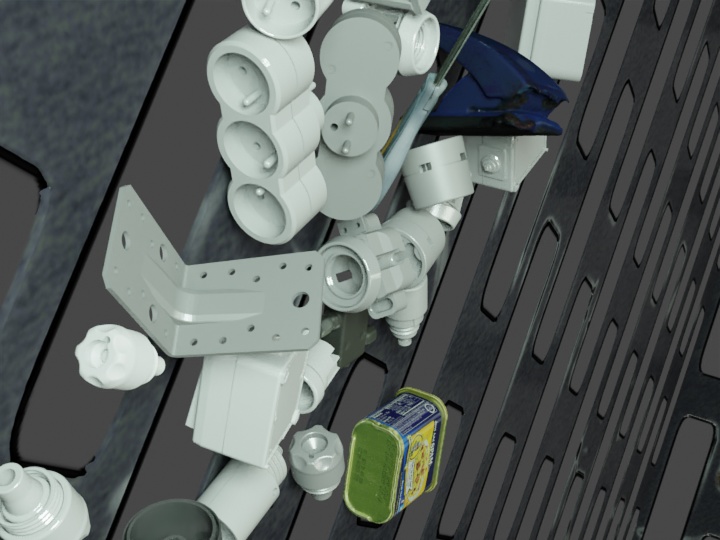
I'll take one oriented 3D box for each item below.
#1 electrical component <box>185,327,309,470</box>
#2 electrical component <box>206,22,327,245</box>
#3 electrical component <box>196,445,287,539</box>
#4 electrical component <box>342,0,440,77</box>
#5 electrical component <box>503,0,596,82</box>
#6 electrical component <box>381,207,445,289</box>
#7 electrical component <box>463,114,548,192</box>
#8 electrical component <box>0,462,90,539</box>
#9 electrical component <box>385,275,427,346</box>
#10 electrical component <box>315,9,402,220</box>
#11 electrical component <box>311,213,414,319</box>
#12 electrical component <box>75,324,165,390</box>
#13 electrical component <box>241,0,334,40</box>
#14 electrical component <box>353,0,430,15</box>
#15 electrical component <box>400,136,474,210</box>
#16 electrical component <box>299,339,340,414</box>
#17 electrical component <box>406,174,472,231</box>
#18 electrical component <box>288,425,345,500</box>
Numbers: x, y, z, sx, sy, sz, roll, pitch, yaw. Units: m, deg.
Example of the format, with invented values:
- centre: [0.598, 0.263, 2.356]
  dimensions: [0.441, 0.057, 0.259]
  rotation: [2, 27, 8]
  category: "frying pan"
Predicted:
- centre: [-0.071, 0.067, 0.693]
  dimensions: [0.061, 0.061, 0.096]
  rotation: [-57, 162, -57]
  category: "electrical component"
- centre: [-0.047, -0.091, 0.665]
  dimensions: [0.073, 0.052, 0.138]
  rotation: [-48, 144, -43]
  category: "electrical component"
- centre: [-0.080, 0.154, 0.757]
  dimensions: [0.081, 0.043, 0.043]
  rotation: [-50, 146, -40]
  category: "electrical component"
- centre: [0.022, -0.163, 0.756]
  dimensions: [0.048, 0.055, 0.066]
  rotation: [-64, 153, -18]
  category: "electrical component"
- centre: [0.166, -0.214, 0.960]
  dimensions: [0.113, 0.057, 0.078]
  rotation: [-88, -175, -73]
  category: "electrical component"
- centre: [0.038, -0.020, 0.878]
  dimensions: [0.047, 0.055, 0.055]
  rotation: [-46, 144, -50]
  category: "electrical component"
- centre: [0.127, -0.118, 0.986]
  dimensions: [0.096, 0.061, 0.061]
  rotation: [-49, 145, -41]
  category: "electrical component"
- centre: [-0.170, 0.123, 0.559]
  dimensions: [0.043, 0.043, 0.062]
  rotation: [-57, 149, -30]
  category: "electrical component"
- centre: [0.038, 0.031, 0.922]
  dimensions: [0.040, 0.040, 0.078]
  rotation: [-45, 143, -44]
  category: "electrical component"
- centre: [-0.005, -0.098, 0.711]
  dimensions: [0.073, 0.052, 0.138]
  rotation: [-79, 177, -67]
  category: "electrical component"
- centre: [0.000, 0.000, 0.802]
  dimensions: [0.057, 0.058, 0.078]
  rotation: [-18, 88, -57]
  category: "electrical component"
- centre: [-0.131, 0.051, 0.605]
  dimensions: [0.061, 0.035, 0.035]
  rotation: [28, 80, -66]
  category: "electrical component"
- centre: [-0.048, -0.182, 0.608]
  dimensions: [0.079, 0.043, 0.077]
  rotation: [49, 33, -28]
  category: "electrical component"
- centre: [0.014, -0.249, 0.679]
  dimensions: [0.089, 0.062, 0.150]
  rotation: [-63, 152, -21]
  category: "electrical component"
- centre: [0.061, -0.077, 0.860]
  dimensions: [0.055, 0.055, 0.047]
  rotation: [-23, 97, -58]
  category: "electrical component"
- centre: [-0.040, 0.078, 0.799]
  dimensions: [0.046, 0.040, 0.040]
  rotation: [-50, 147, -50]
  category: "electrical component"
- centre: [0.066, -0.066, 0.916]
  dimensions: [0.066, 0.048, 0.055]
  rotation: [40, 61, -63]
  category: "electrical component"
- centre: [-0.033, 0.157, 0.853]
  dimensions: [0.043, 0.043, 0.062]
  rotation: [-50, 147, -39]
  category: "electrical component"
